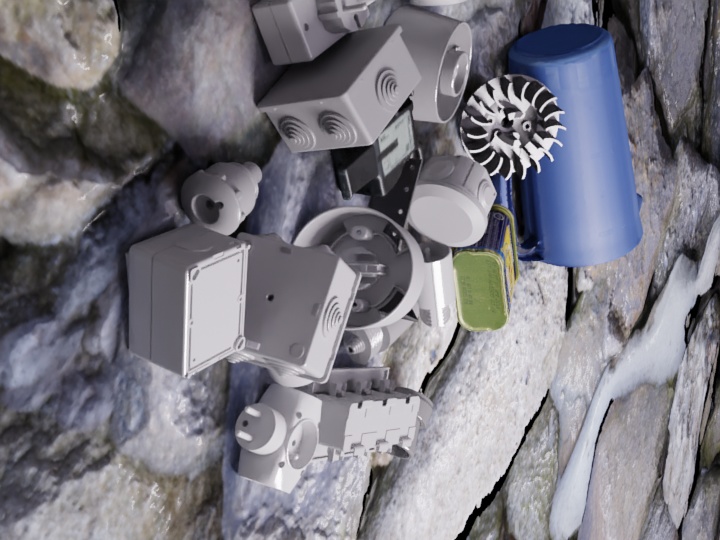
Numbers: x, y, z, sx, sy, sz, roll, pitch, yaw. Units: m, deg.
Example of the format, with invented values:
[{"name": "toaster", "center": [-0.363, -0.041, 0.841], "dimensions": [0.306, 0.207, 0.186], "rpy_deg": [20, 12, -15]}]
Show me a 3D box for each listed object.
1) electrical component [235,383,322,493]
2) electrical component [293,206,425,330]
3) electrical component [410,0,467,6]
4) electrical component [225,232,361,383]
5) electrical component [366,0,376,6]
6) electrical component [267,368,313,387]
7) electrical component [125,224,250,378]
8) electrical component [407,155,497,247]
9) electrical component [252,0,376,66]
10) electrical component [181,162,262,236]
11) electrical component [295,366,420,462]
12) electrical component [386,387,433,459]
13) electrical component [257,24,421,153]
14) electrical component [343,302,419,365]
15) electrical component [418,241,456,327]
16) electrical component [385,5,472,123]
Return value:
[{"name": "electrical component", "center": [-0.071, 0.127, 0.838], "dimensions": [0.079, 0.044, 0.077], "rpy_deg": [39, 67, -55]}, {"name": "electrical component", "center": [0.000, 0.000, 0.865], "dimensions": [0.064, 0.099, 0.099], "rpy_deg": [14, 87, -64]}, {"name": "electrical component", "center": [0.068, -0.262, 0.932], "dimensions": [0.089, 0.050, 0.055], "rpy_deg": [-34, 126, -49]}, {"name": "electrical component", "center": [-0.057, 0.026, 0.779], "dimensions": [0.048, 0.100, 0.099], "rpy_deg": [47, 59, -67]}, {"name": "electrical component", "center": [0.005, -0.252, 0.829], "dimensions": [0.076, 0.066, 0.047], "rpy_deg": [52, 50, -15]}, {"name": "electrical component", "center": [-0.053, 0.058, 0.837], "dimensions": [0.055, 0.055, 0.047], "rpy_deg": [-54, 144, -35]}, {"name": "electrical component", "center": [-0.118, 0.024, 0.722], "dimensions": [0.062, 0.061, 0.096], "rpy_deg": [-28, 130, -51]}, {"name": "electrical component", "center": [0.083, -0.064, 0.991], "dimensions": [0.051, 0.080, 0.080], "rpy_deg": [-63, 145, -34]}, {"name": "electrical component", "center": [-0.020, -0.190, 0.783], "dimensions": [0.083, 0.076, 0.047], "rpy_deg": [-47, 126, -40]}, {"name": "electrical component", "center": [-0.091, -0.056, 0.751], "dimensions": [0.062, 0.048, 0.048], "rpy_deg": [-47, 137, -50]}, {"name": "electrical component", "center": [-0.002, 0.126, 0.928], "dimensions": [0.121, 0.063, 0.078], "rpy_deg": [6, 94, -58]}, {"name": "electrical component", "center": [0.040, 0.144, 1.018], "dimensions": [0.055, 0.045, 0.045], "rpy_deg": [-64, 145, -24]}, {"name": "electrical component", "center": [-0.013, -0.133, 0.799], "dimensions": [0.099, 0.100, 0.048], "rpy_deg": [-56, 129, -33]}, {"name": "electrical component", "center": [0.013, 0.049, 0.948], "dimensions": [0.081, 0.043, 0.043], "rpy_deg": [-41, 132, -44]}, {"name": "electrical component", "center": [0.069, 0.018, 1.027], "dimensions": [0.043, 0.043, 0.081], "rpy_deg": [-41, 132, -45]}, {"name": "electrical component", "center": [0.059, -0.180, 0.954], "dimensions": [0.099, 0.064, 0.099], "rpy_deg": [16, 90, -71]}]
